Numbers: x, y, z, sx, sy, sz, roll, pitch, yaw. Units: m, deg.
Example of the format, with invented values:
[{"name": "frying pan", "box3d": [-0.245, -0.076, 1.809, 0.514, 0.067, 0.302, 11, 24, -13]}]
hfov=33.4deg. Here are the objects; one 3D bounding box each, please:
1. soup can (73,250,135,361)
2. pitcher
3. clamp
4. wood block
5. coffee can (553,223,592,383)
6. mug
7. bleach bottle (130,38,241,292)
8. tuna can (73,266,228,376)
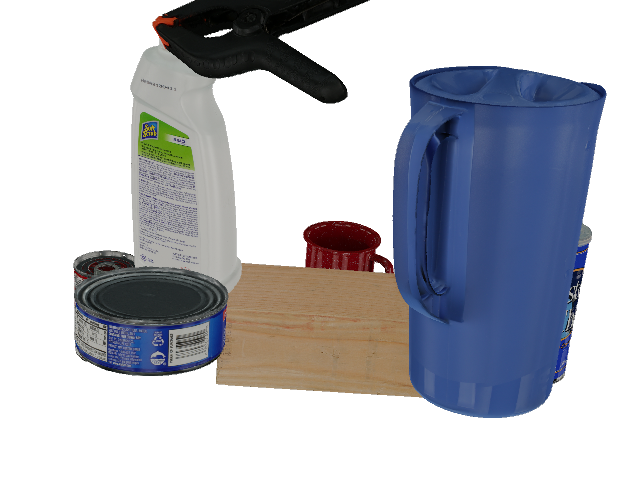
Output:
[{"name": "soup can", "box3d": [-0.222, 0.070, 1.111, 0.068, 0.102, 0.068, 4, 21, -2]}, {"name": "pitcher", "box3d": [0.116, 0.002, 0.763, 0.149, 0.243, 0.145, 1, 20, -3]}, {"name": "clamp", "box3d": [-0.039, -0.161, 0.796, 0.172, 0.120, 0.039, 14, -35, 22]}, {"name": "wood block", "box3d": [0.006, 0.087, 1.035, 0.206, 0.090, 0.091, 4, 28, -3]}, {"name": "coffee can", "box3d": [0.188, 0.050, 0.991, 0.103, 0.140, 0.103, 6, 17, -2]}, {"name": "mug", "box3d": [0.034, 0.034, 1.274, 0.117, 0.081, 0.093, 15, 26, 22]}, {"name": "bleach bottle", "box3d": [-0.119, -0.072, 0.953, 0.103, 0.251, 0.068, 14, 33, 14]}, {"name": "tuna can", "box3d": [-0.095, 0.044, 0.602, 0.086, 0.034, 0.086, 3, 18, -1]}]
